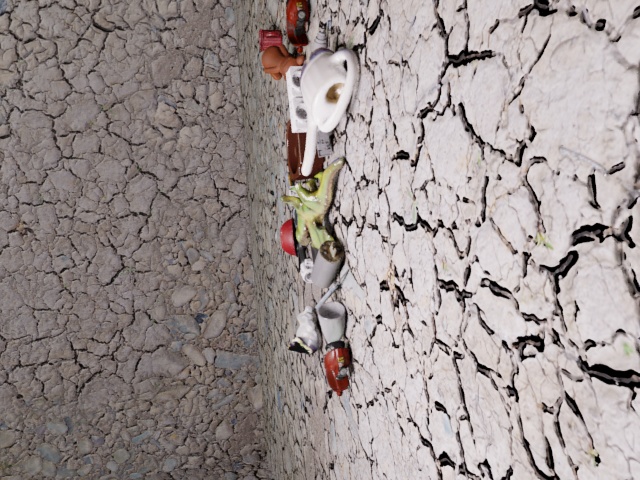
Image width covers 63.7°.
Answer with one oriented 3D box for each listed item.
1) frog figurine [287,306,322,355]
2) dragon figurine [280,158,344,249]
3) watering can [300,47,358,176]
[{"bbox_3d":[-0.038,0.326,1.858,0.134,0.123,0.163,90,-157,-51],"label":"frog figurine"},{"bbox_3d":[0.005,-0.079,1.568,0.406,0.123,0.243,-25,88,62],"label":"dragon figurine"},{"bbox_3d":[0.000,-0.359,1.367,0.340,0.104,0.229,-60,34,35],"label":"watering can"}]
